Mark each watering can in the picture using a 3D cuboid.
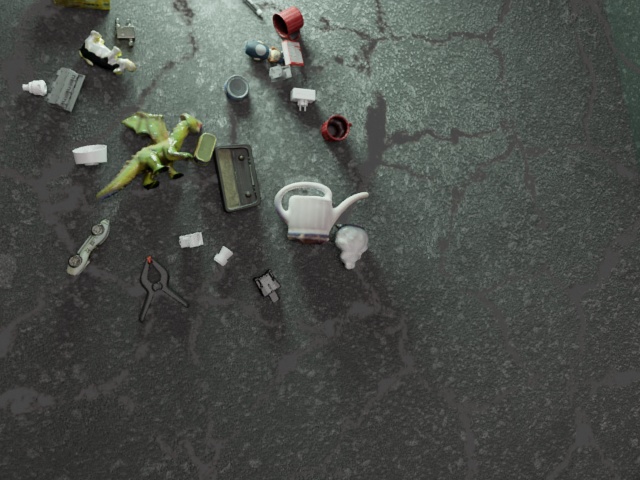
[{"bbox_3d":[0.006,-0.094,1.868,0.347,0.104,0.225,4,87,-10],"label":"watering can"}]

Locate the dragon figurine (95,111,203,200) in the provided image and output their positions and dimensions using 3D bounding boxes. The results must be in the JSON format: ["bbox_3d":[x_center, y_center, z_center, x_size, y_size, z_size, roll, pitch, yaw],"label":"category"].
[{"bbox_3d":[-0.570,-0.305,1.697,0.413,0.120,0.245,-23,79,-21],"label":"dragon figurine"}]

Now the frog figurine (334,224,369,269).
[{"bbox_3d":[0.114,0.025,1.907,0.136,0.122,0.161,19,70,-38],"label":"frog figurine"}]
